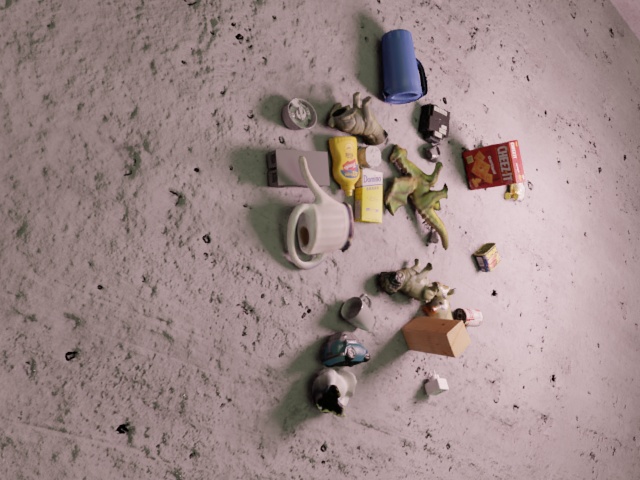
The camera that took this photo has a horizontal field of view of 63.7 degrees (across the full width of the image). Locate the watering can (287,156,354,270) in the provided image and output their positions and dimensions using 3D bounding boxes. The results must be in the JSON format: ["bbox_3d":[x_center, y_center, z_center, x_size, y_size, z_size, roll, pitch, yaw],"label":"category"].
[{"bbox_3d":[0.005,-0.078,1.551,0.225,0.105,0.344,-4,106,-35],"label":"watering can"}]

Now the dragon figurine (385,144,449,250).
[{"bbox_3d":[0.336,-0.147,1.841,0.243,0.121,0.411,-10,89,-19],"label":"dragon figurine"}]

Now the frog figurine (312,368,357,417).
[{"bbox_3d":[0.044,0.445,1.564,0.137,0.121,0.162,57,22,-8],"label":"frog figurine"}]
